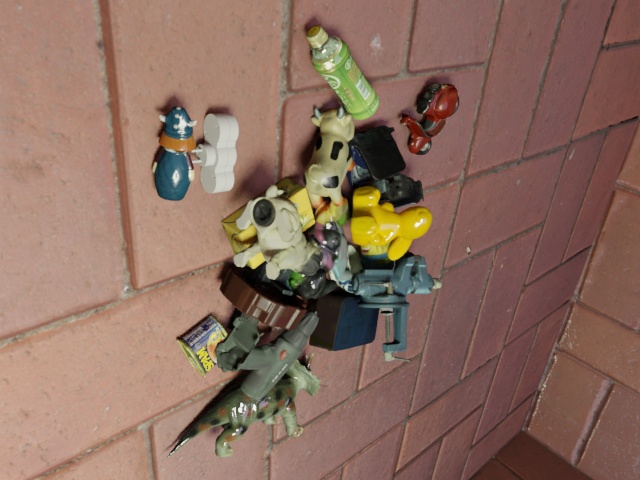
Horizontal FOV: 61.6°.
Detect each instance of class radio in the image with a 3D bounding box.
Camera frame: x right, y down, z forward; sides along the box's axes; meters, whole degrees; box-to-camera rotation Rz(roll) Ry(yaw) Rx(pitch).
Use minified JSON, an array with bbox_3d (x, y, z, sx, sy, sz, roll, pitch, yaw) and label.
[{"bbox_3d":[0.068,0.193,1.321,0.229,0.073,0.131,7,92,-61],"label":"radio"}]

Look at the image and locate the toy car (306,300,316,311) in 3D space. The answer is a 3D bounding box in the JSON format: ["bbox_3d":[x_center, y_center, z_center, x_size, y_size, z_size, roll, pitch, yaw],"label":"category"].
[{"bbox_3d":[0.020,0.217,1.370,0.089,0.053,0.201,-49,139,-16],"label":"toy car"}]

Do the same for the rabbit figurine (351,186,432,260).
[{"bbox_3d":[0.156,-0.027,1.168,0.162,0.173,0.122,76,13,-47],"label":"rabbit figurine"}]

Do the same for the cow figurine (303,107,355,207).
[{"bbox_3d":[0.019,-0.175,1.059,0.127,0.086,0.195,61,41,-52],"label":"cow figurine"}]

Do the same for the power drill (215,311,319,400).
[{"bbox_3d":[-0.114,0.224,1.140,0.232,0.086,0.207,-55,151,-2],"label":"power drill"}]

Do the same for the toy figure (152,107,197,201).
[{"bbox_3d":[-0.233,-0.140,0.862,0.064,0.058,0.154,0,117,-31],"label":"toy figure"}]

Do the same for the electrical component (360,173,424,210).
[{"bbox_3d":[0.161,-0.108,1.247,0.134,0.115,0.058,7,71,-53],"label":"electrical component"}]

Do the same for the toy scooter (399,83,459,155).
[{"bbox_3d":[0.248,-0.293,1.257,0.135,0.075,0.183,16,107,-49],"label":"toy scooter"}]

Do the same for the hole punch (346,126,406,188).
[{"bbox_3d":[0.110,-0.182,1.185,0.142,0.092,0.115,-24,93,-32],"label":"hole punch"}]

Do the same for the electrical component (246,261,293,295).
[{"bbox_3d":[-0.095,0.063,1.093,0.074,0.119,0.047,20,100,-48],"label":"electrical component"}]

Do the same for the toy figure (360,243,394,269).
[{"bbox_3d":[0.138,0.020,1.313,0.089,0.082,0.180,-25,106,-48],"label":"toy figure"}]

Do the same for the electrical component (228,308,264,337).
[{"bbox_3d":[-0.151,0.175,1.167,0.078,0.045,0.102,18,101,-52],"label":"electrical component"}]

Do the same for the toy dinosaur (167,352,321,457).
[{"bbox_3d":[-0.152,0.375,1.250,0.405,0.131,0.192,-7,107,-39],"label":"toy dinosaur"}]

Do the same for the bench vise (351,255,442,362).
[{"bbox_3d":[0.177,0.154,1.235,0.223,0.129,0.240,2,86,-30],"label":"bench vise"}]

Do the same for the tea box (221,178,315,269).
[{"bbox_3d":[-0.099,-0.035,1.065,0.169,0.068,0.098,-38,137,-22],"label":"tea box"}]

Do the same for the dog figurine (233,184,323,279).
[{"bbox_3d":[-0.055,-0.014,1.009,0.190,0.121,0.172,-7,122,-59],"label":"dog figurine"}]

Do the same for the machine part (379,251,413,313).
[{"bbox_3d":[0.200,0.108,1.466,0.079,0.079,0.243,7,110,-48],"label":"machine part"}]

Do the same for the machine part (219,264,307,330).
[{"bbox_3d":[-0.114,0.114,1.070,0.179,0.180,0.056,23,98,-51],"label":"machine part"}]

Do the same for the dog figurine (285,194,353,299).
[{"bbox_3d":[-0.002,-0.003,1.157,0.191,0.109,0.219,-28,128,-38],"label":"dog figurine"}]
